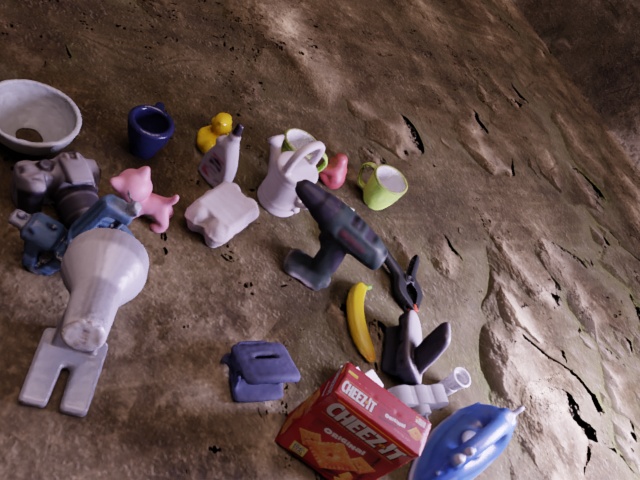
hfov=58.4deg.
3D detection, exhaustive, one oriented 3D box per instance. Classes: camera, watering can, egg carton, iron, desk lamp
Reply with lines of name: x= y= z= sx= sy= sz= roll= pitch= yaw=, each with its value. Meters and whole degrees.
camera: x=-0.439 y=-0.078 z=0.993 sx=0.144 sy=0.100 sz=0.136 roll=-13 pitch=64 yaw=-40
watering can: x=-0.060 y=-0.151 z=1.240 sx=0.173 sy=0.193 sz=0.101 roll=39 pitch=43 yaw=0
egg carton: x=-0.197 y=-0.054 z=1.160 sx=0.107 sy=0.069 sz=0.150 roll=42 pitch=43 yaw=2
iron: x=0.279 y=0.386 z=1.070 sx=0.259 sy=0.141 sz=0.118 roll=-19 pitch=68 yaw=-42
desk lamp: x=-0.334 y=0.115 z=0.824 sx=0.118 sy=0.213 sz=0.203 roll=19 pitch=47 yaw=-20

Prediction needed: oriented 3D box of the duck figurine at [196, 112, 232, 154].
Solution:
duck figurine: x=-0.228 y=-0.244 z=1.282 sx=0.077 sy=0.086 sz=0.104 roll=30 pitch=44 yaw=-9

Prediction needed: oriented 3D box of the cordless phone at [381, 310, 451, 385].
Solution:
cordless phone: x=0.209 y=0.195 z=1.147 sx=0.094 sy=0.184 sz=0.147 roll=22 pitch=46 yaw=-17

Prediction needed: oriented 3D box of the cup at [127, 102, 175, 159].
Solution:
cup: x=-0.351 y=-0.222 z=1.174 sx=0.092 sy=0.094 sz=0.117 roll=22 pitch=46 yaw=-17

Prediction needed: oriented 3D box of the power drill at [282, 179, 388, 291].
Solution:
power drill: x=0.011 y=0.004 z=1.152 sx=0.230 sy=0.208 sz=0.076 roll=32 pitch=44 yaw=-8

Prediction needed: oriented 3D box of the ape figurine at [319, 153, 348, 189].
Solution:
ape figurine: x=0.039 y=-0.176 z=1.403 sx=0.078 sy=0.092 sz=0.076 roll=2 pitch=55 yaw=-33

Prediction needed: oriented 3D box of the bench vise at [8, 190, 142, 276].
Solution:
bench vise: x=-0.370 y=-0.002 z=0.891 sx=0.208 sy=0.219 sz=0.121 roll=8 pitch=51 yaw=-29

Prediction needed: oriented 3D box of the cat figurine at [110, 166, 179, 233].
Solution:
cat figurine: x=-0.325 y=-0.085 z=1.063 sx=0.128 sy=0.117 sz=0.067 roll=21 pitch=46 yaw=-19

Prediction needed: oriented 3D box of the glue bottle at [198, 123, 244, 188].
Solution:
glue bottle: x=-0.196 y=-0.180 z=1.188 sx=0.078 sy=0.173 sz=0.037 roll=45 pitch=44 yaw=6

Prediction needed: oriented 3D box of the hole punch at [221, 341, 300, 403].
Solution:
hole punch: x=-0.101 y=0.217 z=0.987 sx=0.109 sy=0.091 sz=0.101 roll=4 pitch=53 yaw=-31

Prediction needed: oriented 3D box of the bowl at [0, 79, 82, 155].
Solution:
bowl: x=-0.534 y=-0.213 z=1.058 sx=0.168 sy=0.074 sz=0.167 roll=19 pitch=47 yaw=-21
